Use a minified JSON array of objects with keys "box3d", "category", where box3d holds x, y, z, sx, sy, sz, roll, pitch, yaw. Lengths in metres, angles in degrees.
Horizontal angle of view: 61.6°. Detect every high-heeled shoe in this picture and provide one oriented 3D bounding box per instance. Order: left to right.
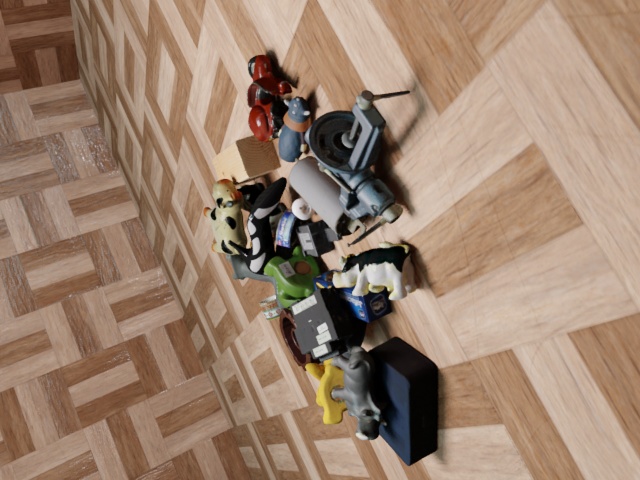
[{"box3d":[-0.106,-0.020,1.236,0.248,0.145,0.086,-48,19,28],"category":"high-heeled shoe"}]

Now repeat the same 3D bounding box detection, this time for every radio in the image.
[{"box3d":[0.160,0.312,1.053,0.131,0.073,0.229,34,137,51],"category":"radio"}]

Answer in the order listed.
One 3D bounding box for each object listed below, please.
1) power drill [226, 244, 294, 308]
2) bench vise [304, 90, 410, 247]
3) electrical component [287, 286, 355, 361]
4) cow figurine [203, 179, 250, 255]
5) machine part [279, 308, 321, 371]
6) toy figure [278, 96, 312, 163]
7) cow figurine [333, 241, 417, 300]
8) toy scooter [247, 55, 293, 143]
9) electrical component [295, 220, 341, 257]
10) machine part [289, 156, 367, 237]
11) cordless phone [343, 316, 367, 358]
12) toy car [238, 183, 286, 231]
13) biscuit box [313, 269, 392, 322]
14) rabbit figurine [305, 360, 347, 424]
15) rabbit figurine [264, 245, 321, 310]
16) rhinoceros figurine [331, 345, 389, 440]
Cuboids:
[{"box3d":[-0.141,0.062,1.395,0.208,0.086,0.231,11,130,27],"category":"power drill"},{"box3d":[0.062,-0.134,0.853,0.224,0.129,0.240,61,160,19],"category":"bench vise"},{"box3d":[0.003,0.172,1.078,0.115,0.058,0.134,-32,73,41],"category":"electrical component"},{"box3d":[-0.223,-0.055,1.318,0.127,0.085,0.194,15,120,42],"category":"cow figurine"},{"box3d":[-0.048,0.258,1.434,0.180,0.056,0.179,45,146,42],"category":"machine part"},{"box3d":[-0.050,-0.224,1.071,0.154,0.064,0.058,110,171,-47],"category":"toy figure"},{"box3d":[0.089,0.050,0.956,0.168,0.068,0.098,2,102,40],"category":"cow figurine"},{"box3d":[-0.101,-0.284,1.111,0.135,0.075,0.183,32,132,50],"category":"toy scooter"},{"box3d":[-0.002,-0.003,1.158,0.119,0.048,0.074,4,113,64],"category":"electrical component"},{"box3d":[0.014,-0.086,1.030,0.243,0.079,0.079,48,148,37],"category":"machine part"},{"box3d":[0.065,0.227,1.189,0.147,0.089,0.184,11,130,59],"category":"cordless phone"},{"box3d":[-0.150,-0.085,1.351,0.202,0.073,0.056,42,143,43],"category":"toy car"},{"box3d":[0.062,0.111,1.103,0.203,0.059,0.062,12,118,60],"category":"biscuit box"},{"box3d":[0.032,0.355,1.290,0.162,0.122,0.173,55,171,12],"category":"rabbit figurine"},{"box3d":[-0.045,0.114,1.270,0.159,0.121,0.170,47,151,18],"category":"rabbit figurine"},{"box3d":[0.083,0.295,1.035,0.112,0.073,0.190,17,121,47],"category":"rhinoceros figurine"}]
